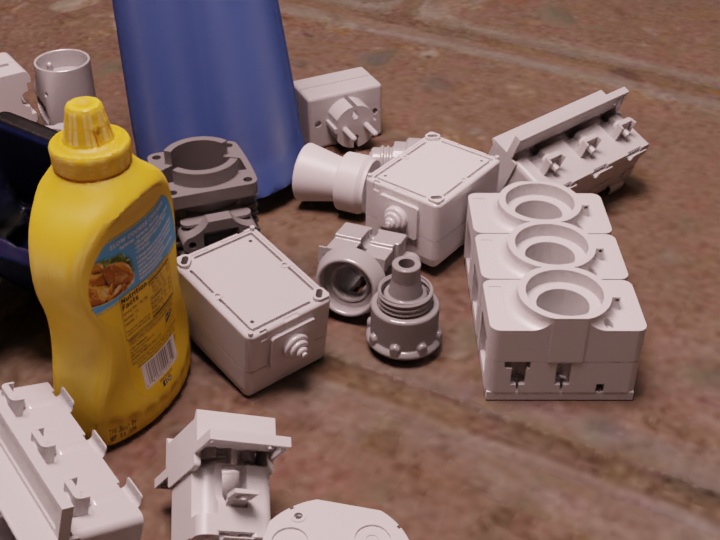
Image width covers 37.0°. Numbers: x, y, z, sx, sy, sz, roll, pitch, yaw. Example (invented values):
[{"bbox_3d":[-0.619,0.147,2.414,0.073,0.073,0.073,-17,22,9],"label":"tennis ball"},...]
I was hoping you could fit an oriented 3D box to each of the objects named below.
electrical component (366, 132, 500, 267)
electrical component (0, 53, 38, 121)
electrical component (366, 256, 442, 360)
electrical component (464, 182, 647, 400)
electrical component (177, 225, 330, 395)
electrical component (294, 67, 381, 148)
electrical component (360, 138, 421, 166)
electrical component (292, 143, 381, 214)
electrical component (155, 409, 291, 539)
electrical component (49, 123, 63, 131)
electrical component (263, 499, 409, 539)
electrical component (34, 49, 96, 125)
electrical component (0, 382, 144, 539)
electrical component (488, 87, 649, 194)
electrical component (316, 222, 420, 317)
[{"bbox_3d":[0.047,-0.045,0.756,0.062,0.061,0.096,24,42,29],"label":"electrical component"},{"bbox_3d":[-0.326,-0.144,0.900,0.089,0.050,0.056,-22,41,-28],"label":"electrical component"},{"bbox_3d":[0.028,0.021,0.662,0.048,0.062,0.048,0,36,0],"label":"electrical component"},{"bbox_3d":[0.118,0.009,0.681,0.089,0.061,0.150,0,35,-1],"label":"electrical component"},{"bbox_3d":[-0.063,0.030,0.655,0.062,0.061,0.096,-26,51,-32],"label":"electrical component"},{"bbox_3d":[-0.011,-0.125,0.882,0.066,0.047,0.076,-16,38,-19],"label":"electrical component"},{"bbox_3d":[0.037,-0.081,0.826,0.078,0.040,0.040,4,36,6],"label":"electrical component"},{"bbox_3d":[-0.017,-0.068,0.802,0.055,0.045,0.045,14,37,17],"label":"electrical component"},{"bbox_3d":[-0.069,0.108,0.530,0.042,0.081,0.063,11,59,-25],"label":"electrical component"},{"bbox_3d":[-0.229,-0.069,0.791,0.050,0.055,0.089,18,39,23],"label":"electrical component"},{"bbox_3d":[-0.013,0.149,0.491,0.080,0.051,0.080,0,35,0],"label":"electrical component"},{"bbox_3d":[-0.242,-0.142,0.876,0.043,0.077,0.079,-17,39,-23],"label":"electrical component"},{"bbox_3d":[-0.160,0.107,0.531,0.063,0.078,0.121,-8,33,-38],"label":"electrical component"},{"bbox_3d":[0.154,-0.082,0.805,0.121,0.078,0.063,-26,65,-33],"label":"electrical component"},{"bbox_3d":[0.000,0.000,0.707,0.066,0.048,0.055,13,29,16],"label":"electrical component"}]
